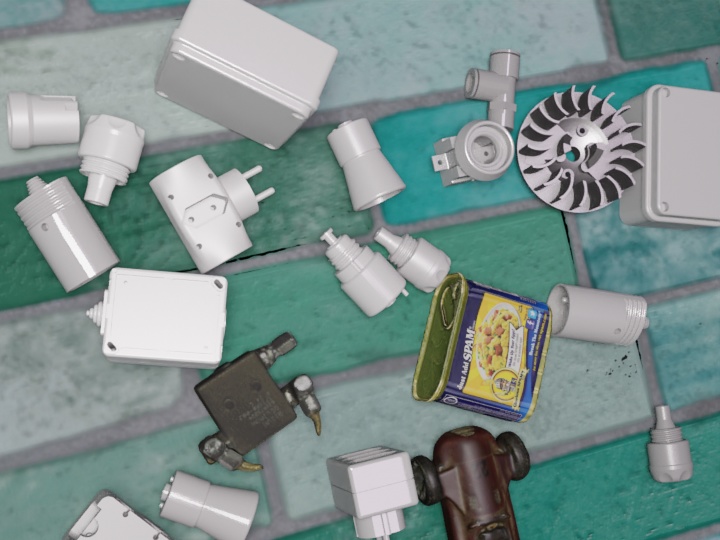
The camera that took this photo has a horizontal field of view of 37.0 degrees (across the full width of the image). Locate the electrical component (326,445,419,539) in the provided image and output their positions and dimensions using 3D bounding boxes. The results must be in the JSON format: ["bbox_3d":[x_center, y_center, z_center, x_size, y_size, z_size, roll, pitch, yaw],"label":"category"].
[{"bbox_3d":[0.012,0.174,0.795,0.047,0.066,0.076,-11,88,-17],"label":"electrical component"}]

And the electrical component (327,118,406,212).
[{"bbox_3d":[0.002,-0.083,0.829,0.044,0.044,0.065,-24,87,-17],"label":"electrical component"}]

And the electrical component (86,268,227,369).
[{"bbox_3d":[-0.145,0.036,0.766,0.096,0.061,0.061,5,79,-9],"label":"electrical component"}]

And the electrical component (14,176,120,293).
[{"bbox_3d":[-0.210,-0.029,0.760,0.043,0.043,0.081,-33,95,-16],"label":"electrical component"}]

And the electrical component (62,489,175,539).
[{"bbox_3d":[-0.158,0.199,0.749,0.089,0.056,0.050,40,76,-9],"label":"electrical component"}]

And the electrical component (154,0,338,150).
[{"bbox_3d":[-0.084,-0.143,0.773,0.109,0.109,0.056,25,76,-13],"label":"electrical component"}]

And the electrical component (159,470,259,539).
[{"bbox_3d":[-0.111,0.170,0.774,0.065,0.044,0.044,22,79,-8],"label":"electrical component"}]

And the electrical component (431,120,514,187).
[{"bbox_3d":[0.091,-0.091,0.847,0.066,0.055,0.048,-13,89,-17],"label":"electrical component"}]

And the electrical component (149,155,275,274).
[{"bbox_3d":[-0.102,-0.049,0.793,0.079,0.043,0.077,-31,94,-16],"label":"electrical component"}]

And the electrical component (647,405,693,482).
[{"bbox_3d":[0.253,0.142,0.885,0.035,0.035,0.061,-5,84,-17],"label":"electrical component"}]

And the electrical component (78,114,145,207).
[{"bbox_3d":[-0.182,-0.077,0.773,0.043,0.043,0.062,16,82,-14],"label":"electrical component"}]

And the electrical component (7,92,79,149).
[{"bbox_3d":[-0.226,-0.106,0.765,0.046,0.040,0.040,-4,86,-21],"label":"electrical component"}]

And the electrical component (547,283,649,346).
[{"bbox_3d":[0.197,0.038,0.873,0.081,0.043,0.043,8,83,-15],"label":"electrical component"}]

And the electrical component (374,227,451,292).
[{"bbox_3d":[0.039,-0.011,0.836,0.061,0.035,0.035,35,77,-8],"label":"electrical component"}]

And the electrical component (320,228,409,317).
[{"bbox_3d":[0.000,0.000,0.820,0.078,0.040,0.040,47,75,-8],"label":"electrical component"}]

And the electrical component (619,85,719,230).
[{"bbox_3d":[0.265,-0.092,0.897,0.078,0.057,0.113,4,84,-16],"label":"electrical component"}]
